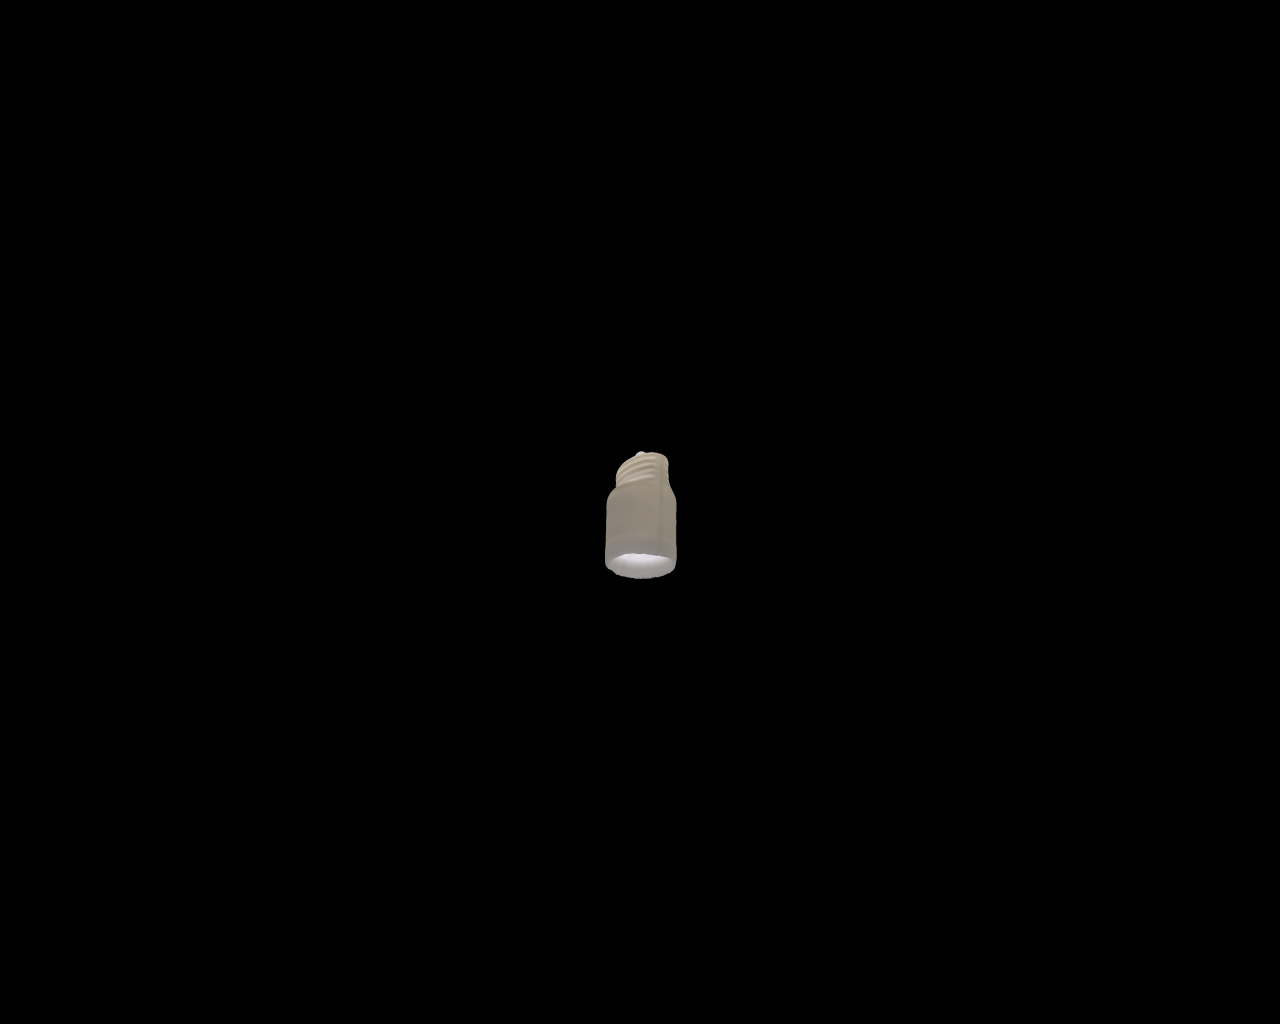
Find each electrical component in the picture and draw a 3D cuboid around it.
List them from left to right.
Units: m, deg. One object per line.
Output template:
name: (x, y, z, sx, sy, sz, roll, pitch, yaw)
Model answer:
electrical component: (0.001, -0.003, 0.650, 0.043, 0.081, 0.043, 0, -27, 0)
